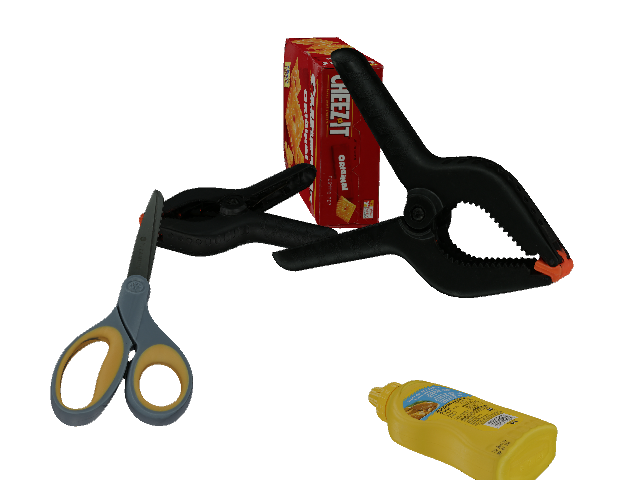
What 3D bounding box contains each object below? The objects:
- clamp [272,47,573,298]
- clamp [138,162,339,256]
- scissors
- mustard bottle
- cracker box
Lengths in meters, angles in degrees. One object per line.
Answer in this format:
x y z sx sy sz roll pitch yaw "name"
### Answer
0.069 -0.031 0.710 0.210 0.165 0.036 19 19 26 "clamp"
-0.070 -0.027 0.935 0.171 0.039 0.120 0 32 -3 "clamp"
-0.109 0.046 0.711 0.096 0.201 0.016 20 -42 6 "scissors"
0.122 0.177 1.025 0.192 0.058 0.096 16 24 42 "mustard bottle"
0.008 -0.121 1.132 0.072 0.164 0.214 -3 18 -9 "cracker box"
